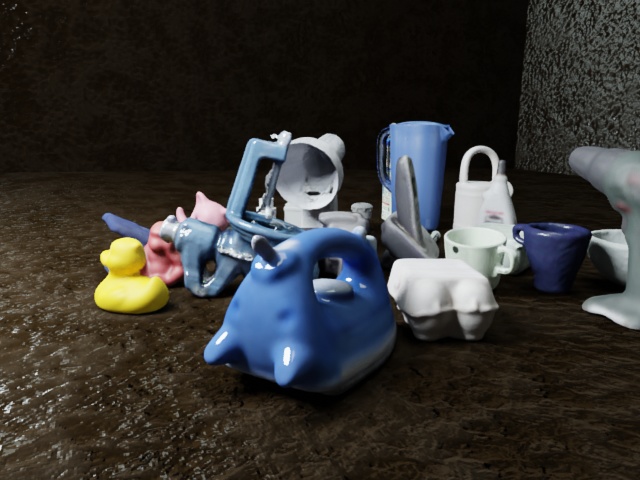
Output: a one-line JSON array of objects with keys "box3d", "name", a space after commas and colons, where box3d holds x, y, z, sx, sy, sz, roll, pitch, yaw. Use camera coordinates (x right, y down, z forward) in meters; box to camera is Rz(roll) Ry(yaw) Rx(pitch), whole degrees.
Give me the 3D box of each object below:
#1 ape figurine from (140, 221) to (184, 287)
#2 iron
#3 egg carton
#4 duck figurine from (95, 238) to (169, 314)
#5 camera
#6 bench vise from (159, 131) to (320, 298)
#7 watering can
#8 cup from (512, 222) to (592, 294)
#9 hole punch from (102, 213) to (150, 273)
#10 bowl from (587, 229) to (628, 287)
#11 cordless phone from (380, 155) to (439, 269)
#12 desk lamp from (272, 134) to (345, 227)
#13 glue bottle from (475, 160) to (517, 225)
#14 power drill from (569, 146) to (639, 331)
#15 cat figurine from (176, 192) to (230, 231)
[{"box3d": [-0.224, 0.020, 0.805, 0.077, 0.092, 0.076, 2, 11, 6], "name": "ape figurine"}, {"box3d": [0.010, 0.049, 0.557, 0.118, 0.141, 0.259, 8, 13, 32], "name": "iron"}, {"box3d": [0.138, 0.065, 0.672, 0.107, 0.069, 0.150, 0, 11, -5], "name": "egg carton"}, {"box3d": [-0.235, 0.041, 0.713, 0.104, 0.086, 0.078, 8, 13, 31], "name": "duck figurine"}, {"box3d": [0.008, 0.003, 0.891, 0.137, 0.101, 0.143, 1, 11, 1], "name": "camera"}, {"box3d": [-0.103, -0.033, 0.756, 0.208, 0.220, 0.121, -3, 12, -21], "name": "bench vise"}, {"box3d": [0.340, -0.099, 1.202, 0.101, 0.194, 0.172, -8, 14, -38], "name": "watering can"}, {"box3d": [0.326, 0.025, 0.828, 0.092, 0.095, 0.117, -7, 14, -36], "name": "cup"}, {"box3d": [-0.283, 0.002, 0.889, 0.101, 0.091, 0.108, -5, 13, -28], "name": "hole punch"}, {"box3d": [0.481, 0.033, 0.856, 0.167, 0.075, 0.167, 1, 11, 0], "name": "bowl"}, {"box3d": [0.153, -0.048, 0.949, 0.094, 0.185, 0.148, 4, 12, 14], "name": "cordless phone"}, {"box3d": [-0.001, -0.086, 1.048, 0.117, 0.213, 0.204, 5, 12, 17], "name": "desk lamp"}, {"box3d": [0.334, -0.063, 1.075, 0.077, 0.173, 0.037, 7, 13, 29], "name": "glue bottle"}, {"box3d": [0.385, -0.006, 0.699, 0.076, 0.208, 0.229, -3, 12, -22], "name": "power drill"}, {"box3d": [-0.201, -0.025, 0.965, 0.127, 0.118, 0.067, 10, 14, 38], "name": "cat figurine"}]
